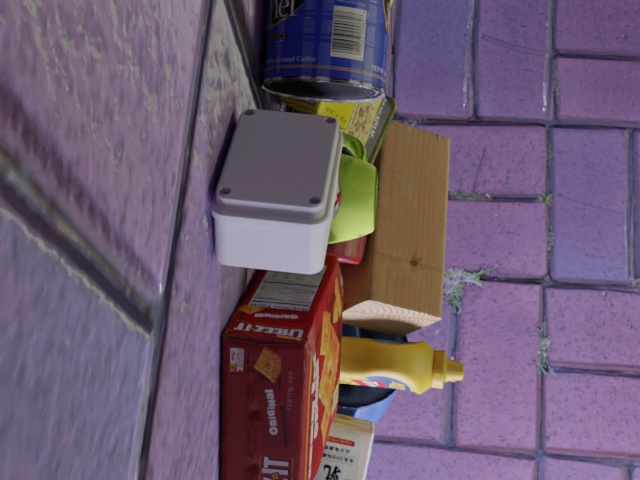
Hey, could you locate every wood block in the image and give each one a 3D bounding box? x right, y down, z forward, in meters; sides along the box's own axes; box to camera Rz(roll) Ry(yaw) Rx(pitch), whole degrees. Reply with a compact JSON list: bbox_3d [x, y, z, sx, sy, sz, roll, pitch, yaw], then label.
[{"bbox_3d":[0.076,-0.013,1.142,0.090,0.090,0.206,-34,-134,58],"label":"wood block"}]

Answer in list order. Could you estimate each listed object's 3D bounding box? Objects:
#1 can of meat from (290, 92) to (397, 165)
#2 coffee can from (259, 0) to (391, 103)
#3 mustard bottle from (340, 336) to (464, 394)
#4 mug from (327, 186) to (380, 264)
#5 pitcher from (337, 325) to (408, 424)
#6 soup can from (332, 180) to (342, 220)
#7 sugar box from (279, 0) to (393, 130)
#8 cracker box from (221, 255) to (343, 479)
[{"bbox_3d":[0.022,-0.126,1.066,0.083,0.058,0.102,44,61,-42],"label":"can of meat"},{"bbox_3d":[0.007,-0.188,0.862,0.103,0.103,0.140,17,77,-84],"label":"coffee can"},{"bbox_3d":[0.059,0.132,1.149,0.096,0.191,0.058,70,25,-75],"label":"mustard bottle"},{"bbox_3d":[0.001,-0.022,1.064,0.117,0.093,0.081,12,86,-53],"label":"mug"},{"bbox_3d":[0.039,0.185,1.376,0.145,0.149,0.243,53,-12,17],"label":"pitcher"},{"bbox_3d":[-0.021,-0.029,0.868,0.102,0.068,0.068,-59,153,-77],"label":"soup can"},{"bbox_3d":[0.025,-0.194,0.960,0.176,0.048,0.093,-68,163,4],"label":"sugar box"},{"bbox_3d":[-0.027,0.118,0.883,0.213,0.072,0.164,-66,159,-72],"label":"cracker box"}]
